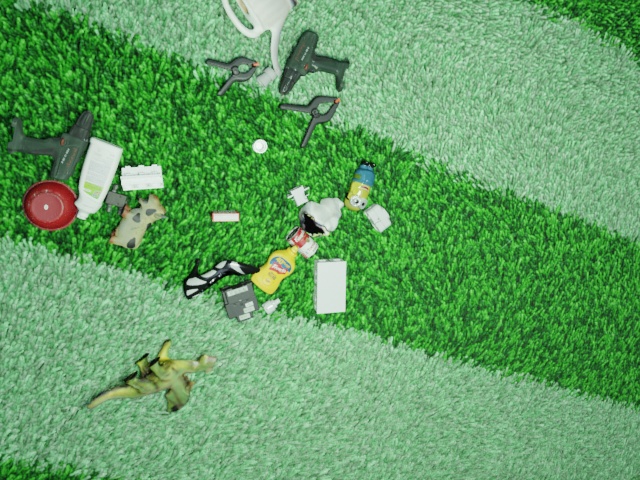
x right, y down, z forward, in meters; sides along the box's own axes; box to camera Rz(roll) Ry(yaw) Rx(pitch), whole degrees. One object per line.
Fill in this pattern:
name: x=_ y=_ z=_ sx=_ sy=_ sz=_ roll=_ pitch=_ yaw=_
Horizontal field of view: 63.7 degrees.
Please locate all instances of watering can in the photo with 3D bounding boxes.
watering can: x=-0.165 y=-0.725 z=1.651 sx=0.225 sy=0.342 sz=0.105 roll=-41 pitch=26 yaw=-6

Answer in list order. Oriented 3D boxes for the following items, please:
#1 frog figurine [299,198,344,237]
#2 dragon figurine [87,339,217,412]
frog figurine: x=0.005 y=-0.091 z=1.805 sx=0.137 sy=0.163 sz=0.120 roll=31 pitch=-41 yaw=3
dragon figurine: x=-0.537 y=0.497 z=1.736 sx=0.412 sy=0.239 sz=0.123 roll=-35 pitch=24 yaw=-6
